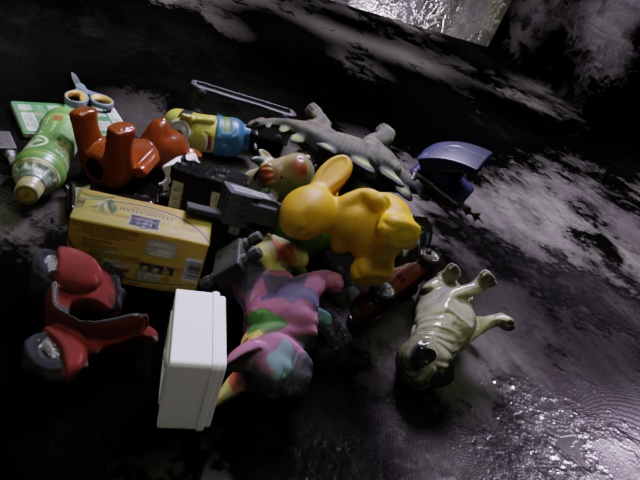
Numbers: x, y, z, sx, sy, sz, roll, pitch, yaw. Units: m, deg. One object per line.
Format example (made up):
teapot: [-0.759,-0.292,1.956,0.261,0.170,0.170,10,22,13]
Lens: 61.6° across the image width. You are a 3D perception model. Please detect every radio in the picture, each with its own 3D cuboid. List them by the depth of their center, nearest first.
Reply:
radio: [-0.168,-0.267,1.131,0.230,0.073,0.131,13,16,-13]

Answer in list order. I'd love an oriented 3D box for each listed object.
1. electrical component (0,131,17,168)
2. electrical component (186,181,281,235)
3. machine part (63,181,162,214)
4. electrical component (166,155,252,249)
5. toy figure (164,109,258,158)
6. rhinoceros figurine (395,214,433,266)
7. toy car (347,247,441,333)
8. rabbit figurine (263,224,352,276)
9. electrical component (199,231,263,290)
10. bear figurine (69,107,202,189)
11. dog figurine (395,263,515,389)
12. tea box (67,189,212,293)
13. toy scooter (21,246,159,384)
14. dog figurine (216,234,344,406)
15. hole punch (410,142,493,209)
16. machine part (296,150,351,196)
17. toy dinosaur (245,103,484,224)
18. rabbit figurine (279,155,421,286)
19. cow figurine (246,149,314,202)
electrical component: [-0.503,-0.147,0.809,0.078,0.045,0.102,-4,42,-34]
electrical component: [-0.117,-0.048,0.729,0.119,0.047,0.075,15,12,-19]
machine part: [-0.309,-0.058,0.808,0.139,0.039,0.084,0,31,-29]
electrical component: [-0.163,-0.052,0.812,0.134,0.114,0.058,20,32,-2]
toy figure: [-0.212,-0.204,1.037,0.180,0.082,0.089,2,19,-18]
rhinoceros figurine: [0.144,0.005,0.923,0.073,0.112,0.190,38,27,19]
toy car: [0.113,0.070,0.820,0.053,0.089,0.202,42,42,19]
rabbit figurine: [-0.002,-0.003,0.846,0.170,0.121,0.159,0,17,-12]
electrical component: [-0.113,0.027,0.680,0.021,0.094,0.063,51,16,-30]
bear figurine: [-0.292,-0.161,0.885,0.120,0.131,0.196,27,38,22]
dog figurine: [0.158,0.130,0.785,0.190,0.172,0.121,-31,92,-22]
tea box: [-0.236,0.006,0.705,0.169,0.098,0.068,14,34,-16]
toy scooter: [-0.257,0.079,0.607,0.135,0.075,0.184,3,41,-27]
dog figurine: [-0.072,0.100,0.663,0.192,0.108,0.219,33,37,14]
hole punch: [0.237,-0.134,0.966,0.116,0.092,0.142,37,42,10]
machine part: [0.011,-0.117,1.068,0.179,0.056,0.179,17,32,-11]
toy dinosaur: [0.085,-0.141,1.013,0.472,0.105,0.199,16,36,-5]
rabbit figurine: [0.029,-0.037,0.714,0.173,0.121,0.162,7,53,-19]
cow figurine: [-0.075,-0.101,0.892,0.127,0.195,0.085,-14,91,-32]
